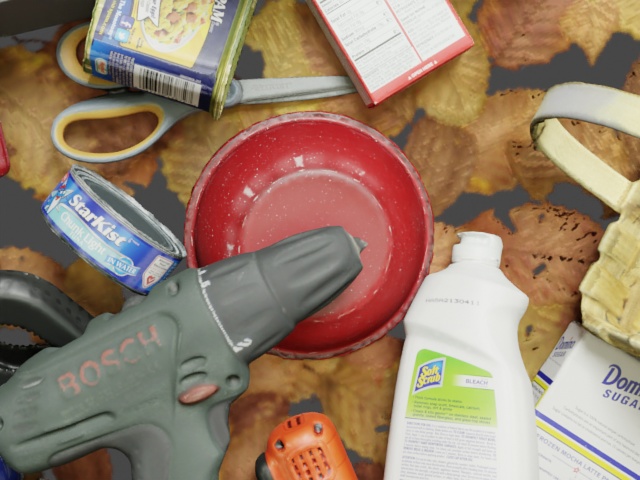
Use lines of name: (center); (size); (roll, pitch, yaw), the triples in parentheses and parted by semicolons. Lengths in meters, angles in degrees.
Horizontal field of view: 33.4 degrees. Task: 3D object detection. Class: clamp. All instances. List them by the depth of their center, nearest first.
clamp: (-0.219, 0.041, 0.628); (0.210, 0.036, 0.165); (10, 129, -10)

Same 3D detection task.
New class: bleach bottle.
bleach bottle: (0.093, 0.120, 0.649); (0.103, 0.068, 0.251); (3, 78, 21)

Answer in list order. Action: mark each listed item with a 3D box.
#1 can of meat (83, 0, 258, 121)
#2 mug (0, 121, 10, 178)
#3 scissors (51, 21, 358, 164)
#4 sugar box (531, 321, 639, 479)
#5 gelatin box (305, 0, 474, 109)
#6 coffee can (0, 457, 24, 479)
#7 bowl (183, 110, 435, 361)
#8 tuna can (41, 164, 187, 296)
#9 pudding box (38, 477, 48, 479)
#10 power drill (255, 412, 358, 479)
can of meat: (-0.084, -0.132, 0.624); (0.084, 0.057, 0.102); (17, 72, -5)
mug: (-0.239, -0.068, 0.621); (0.117, 0.093, 0.081); (-5, 103, 26)
scissors: (-0.073, -0.107, 0.659); (0.201, 0.016, 0.096); (-20, 88, -10)
sugar box: (0.157, 0.151, 0.692); (0.093, 0.048, 0.176); (34, 90, -5)
gelatin box: (0.040, -0.137, 0.655); (0.073, 0.030, 0.089); (-32, 94, -4)
coffee can: (-0.235, 0.154, 0.614); (0.102, 0.140, 0.103); (-1, 97, -5)
bowl: (-0.004, 0.001, 0.658); (0.162, 0.055, 0.162); (0, 96, -4)
tuna can: (-0.122, -0.005, 0.632); (0.086, 0.086, 0.034); (39, 93, -8)
pudding box: (-0.172, 0.204, 0.638); (0.039, 0.113, 0.090); (12, 95, 0)
power drill: (-0.044, 0.223, 0.681); (0.187, 0.057, 0.184); (-23, 97, -4)
